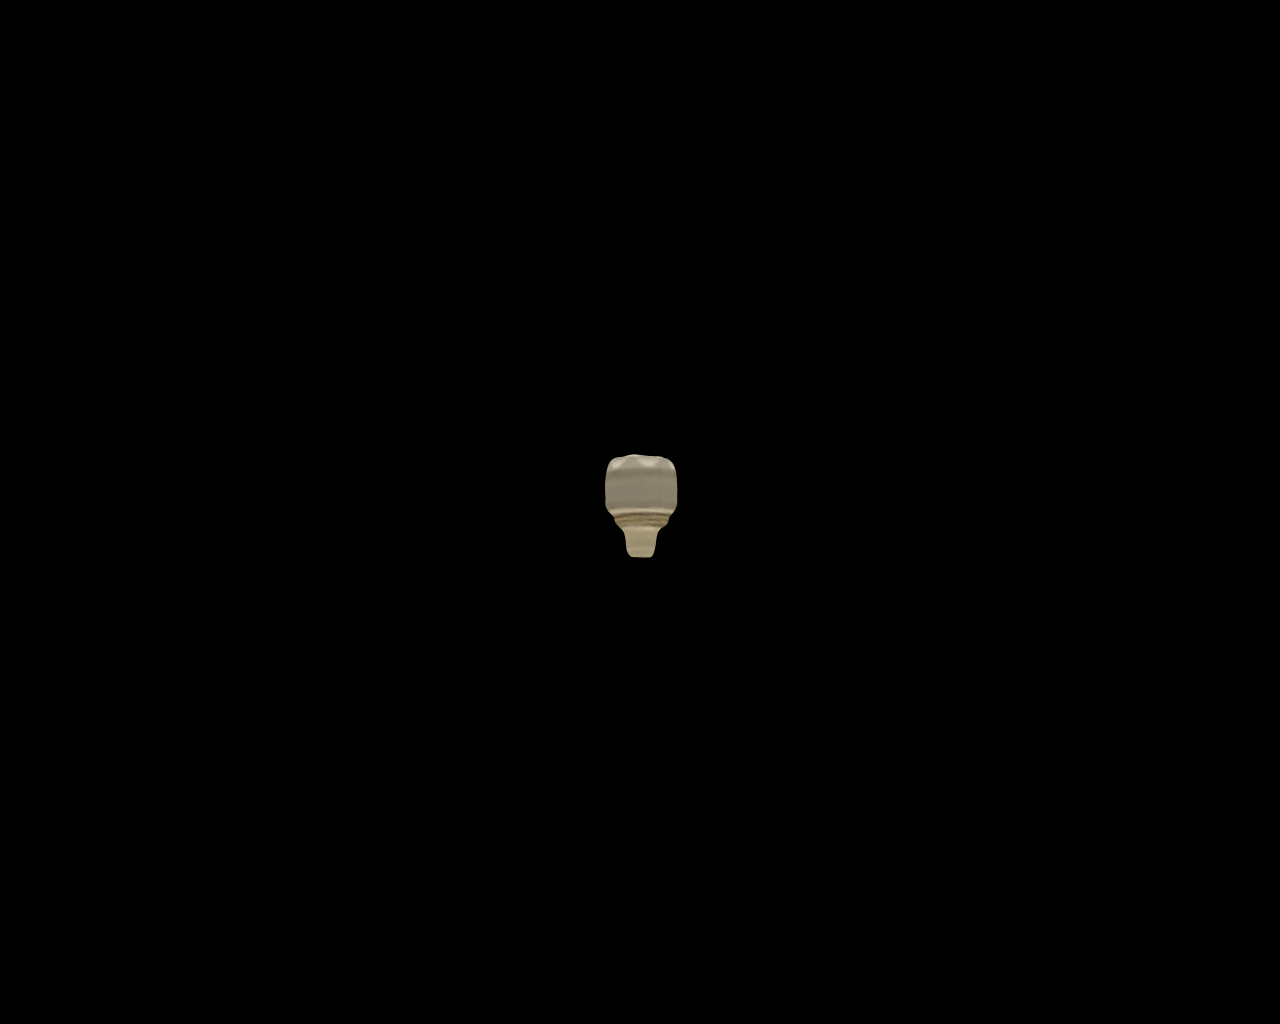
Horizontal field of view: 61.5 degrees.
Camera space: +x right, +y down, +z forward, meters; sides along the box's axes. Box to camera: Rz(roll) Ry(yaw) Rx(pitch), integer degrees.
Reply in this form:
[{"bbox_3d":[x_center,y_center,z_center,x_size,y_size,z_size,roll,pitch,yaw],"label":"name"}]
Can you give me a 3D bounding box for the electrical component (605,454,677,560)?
[{"bbox_3d":[0.001,-0.003,0.650,0.043,0.062,0.043,0,-7,0],"label":"electrical component"}]
